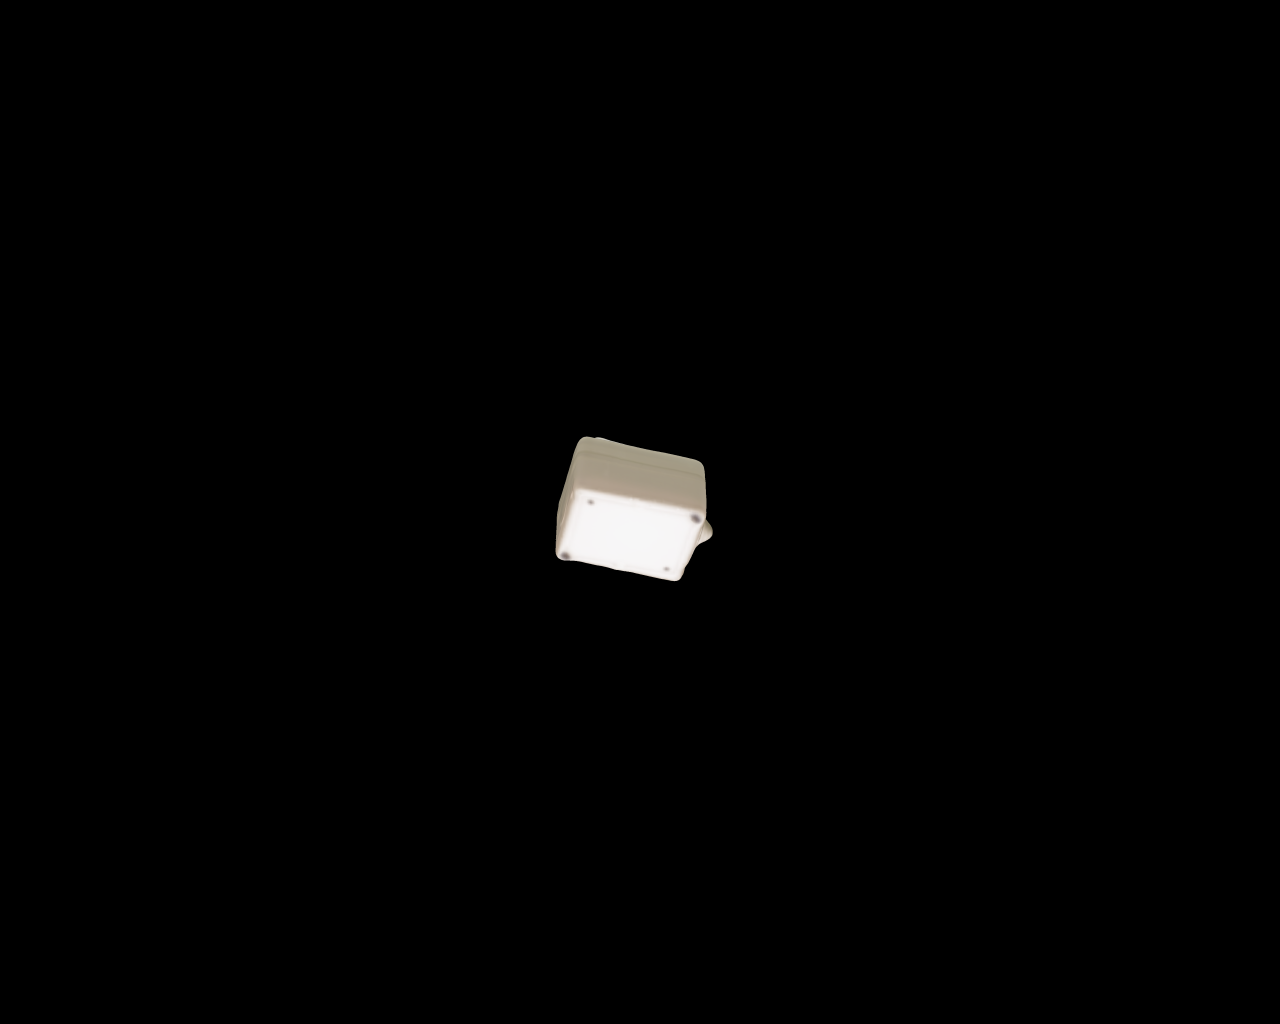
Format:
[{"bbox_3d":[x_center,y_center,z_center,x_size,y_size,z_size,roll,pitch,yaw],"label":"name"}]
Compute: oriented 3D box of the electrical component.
[{"bbox_3d":[0.001,-0.003,0.650,0.096,0.061,0.061,12,40,-10],"label":"electrical component"}]
